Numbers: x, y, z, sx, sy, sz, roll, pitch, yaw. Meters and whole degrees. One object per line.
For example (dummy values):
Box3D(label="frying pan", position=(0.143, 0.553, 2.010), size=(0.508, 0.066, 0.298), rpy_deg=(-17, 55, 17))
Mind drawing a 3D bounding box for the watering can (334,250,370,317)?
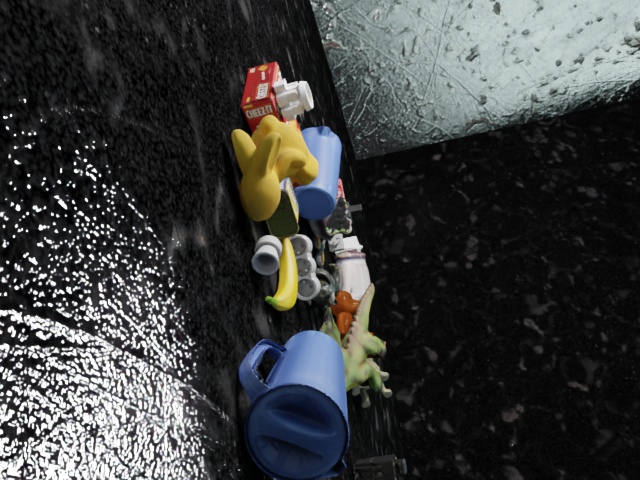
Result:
Box3D(label="watering can", position=(0.101, 0.142, 1.676), size=(0.103, 0.226, 0.346), rpy_deg=(-12, -9, 18))

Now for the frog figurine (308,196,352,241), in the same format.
Box3D(label="frog figurine", position=(0.004, -0.072, 1.429), size=(0.161, 0.124, 0.135), rpy_deg=(25, -23, 53))

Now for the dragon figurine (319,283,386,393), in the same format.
Box3D(label="dragon figurine", position=(0.064, 0.240, 1.197), size=(0.122, 0.420, 0.238), rpy_deg=(-5, -34, 21))
